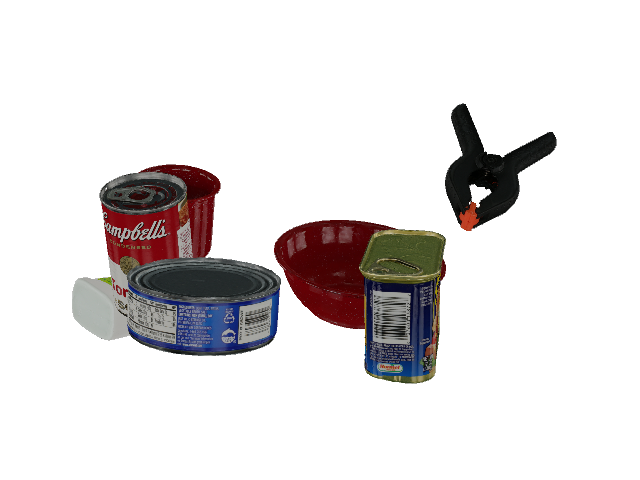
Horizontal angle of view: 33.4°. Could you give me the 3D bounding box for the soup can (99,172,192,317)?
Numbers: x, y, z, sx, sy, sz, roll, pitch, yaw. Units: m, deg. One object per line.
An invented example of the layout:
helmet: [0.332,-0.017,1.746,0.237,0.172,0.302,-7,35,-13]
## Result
soup can: [-0.138,0.005,0.858,0.068,0.102,0.068,-1,30,0]

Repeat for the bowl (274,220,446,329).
bowl: [0.035,0.038,1.003,0.162,0.055,0.162,5,24,-3]

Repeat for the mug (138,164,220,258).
mug: [-0.161,-0.032,1.161,0.093,0.081,0.117,-6,30,-23]

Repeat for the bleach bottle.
bleach bottle: [-0.209,0.075,1.474,0.250,0.068,0.103,-11,26,-44]

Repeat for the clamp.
clamp: [0.174,-0.083,1.159,0.120,0.039,0.171,22,49,19]

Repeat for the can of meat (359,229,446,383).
can of meat: [0.062,0.047,0.788,0.057,0.084,0.102,2,19,9]

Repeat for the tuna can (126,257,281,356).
tuna can: [-0.066,0.036,0.599,0.086,0.034,0.086,3,13,-1]
